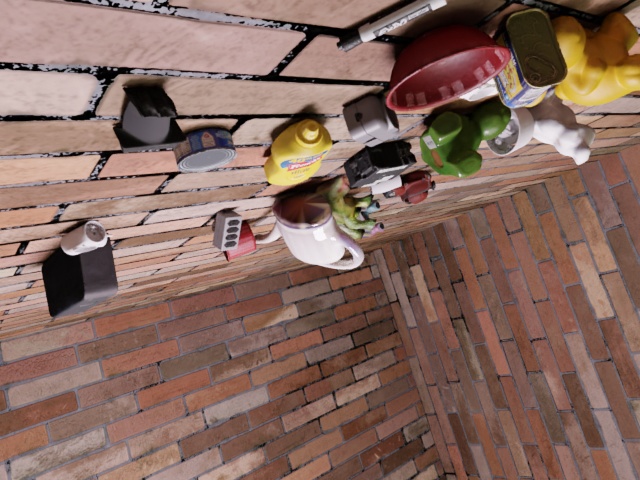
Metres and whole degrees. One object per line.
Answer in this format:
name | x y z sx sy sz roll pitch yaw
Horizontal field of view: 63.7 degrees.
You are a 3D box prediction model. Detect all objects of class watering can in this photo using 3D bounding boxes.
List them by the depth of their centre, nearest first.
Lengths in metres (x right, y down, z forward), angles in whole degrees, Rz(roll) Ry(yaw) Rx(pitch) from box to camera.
watering can | -0.057 -0.021 1.250 0.349 0.106 0.219 13 144 30

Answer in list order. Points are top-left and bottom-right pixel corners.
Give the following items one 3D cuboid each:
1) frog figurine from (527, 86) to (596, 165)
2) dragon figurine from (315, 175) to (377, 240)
frog figurine | 0.475 -0.219 1.032 0.122 0.160 0.137 -19 171 23
dragon figurine | 0.004 -0.069 1.369 0.242 0.124 0.404 9 159 -18
